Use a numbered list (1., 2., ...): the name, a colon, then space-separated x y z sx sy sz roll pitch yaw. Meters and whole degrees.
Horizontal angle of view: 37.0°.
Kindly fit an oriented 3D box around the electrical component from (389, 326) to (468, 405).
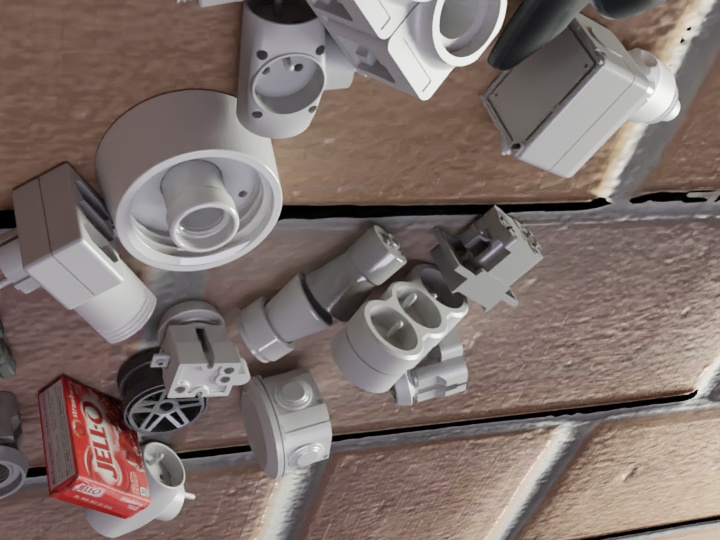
1. electrical component: 0.048 0.074 0.849 0.057 0.058 0.078 -16 153 -7

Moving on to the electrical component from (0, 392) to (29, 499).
1. electrical component: -0.266 0.126 0.760 0.058 0.057 0.078 -9 140 -16

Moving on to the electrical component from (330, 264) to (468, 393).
1. electrical component: 0.021 0.050 0.771 0.073 0.052 0.138 -49 172 30

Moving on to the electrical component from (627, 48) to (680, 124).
1. electrical component: 0.188 -0.116 0.706 0.062 0.043 0.043 20 125 -43

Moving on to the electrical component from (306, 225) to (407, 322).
1. electrical component: 0.000 0.000 0.755 0.065 0.044 0.044 -41 138 14

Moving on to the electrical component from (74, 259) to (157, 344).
1. electrical component: -0.163 0.015 0.691 0.043 0.043 0.081 -26 142 4

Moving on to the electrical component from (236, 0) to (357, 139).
1. electrical component: -0.028 -0.118 0.599 0.079 0.044 0.077 -9 139 -18

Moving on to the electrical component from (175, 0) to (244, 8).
1. electrical component: -0.083 -0.152 0.534 0.062 0.043 0.043 -13 141 -10

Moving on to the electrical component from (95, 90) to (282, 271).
1. electrical component: -0.098 -0.045 0.637 0.108 0.060 0.108 -13 141 -11

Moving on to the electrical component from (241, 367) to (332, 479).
1. electrical component: -0.058 0.117 0.833 0.051 0.080 0.080 -14 141 -20

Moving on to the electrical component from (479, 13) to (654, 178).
1. electrical component: 0.126 -0.104 0.675 0.061 0.061 0.096 16 128 -38

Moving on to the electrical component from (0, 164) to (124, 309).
1. electrical component: -0.187 -0.011 0.630 0.077 0.065 0.047 -27 142 5

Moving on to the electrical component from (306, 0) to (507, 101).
1. electrical component: 0.013 -0.165 0.523 0.089 0.062 0.150 -52 140 -8

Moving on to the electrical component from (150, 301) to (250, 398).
1. electrical component: -0.115 0.055 0.751 0.066 0.055 0.048 1 136 -27

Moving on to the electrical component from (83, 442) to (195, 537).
1. electrical component: -0.172 0.183 0.882 0.077 0.044 0.079 -40 138 21

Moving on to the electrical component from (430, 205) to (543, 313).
1. electrical component: 0.095 -0.010 0.787 0.064 0.042 0.081 -41 139 19

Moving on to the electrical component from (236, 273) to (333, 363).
1. electrical component: -0.054 0.035 0.765 0.055 0.045 0.045 -32 141 12
